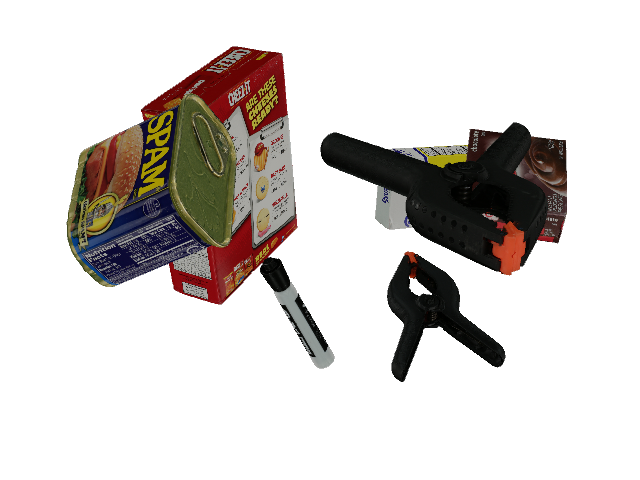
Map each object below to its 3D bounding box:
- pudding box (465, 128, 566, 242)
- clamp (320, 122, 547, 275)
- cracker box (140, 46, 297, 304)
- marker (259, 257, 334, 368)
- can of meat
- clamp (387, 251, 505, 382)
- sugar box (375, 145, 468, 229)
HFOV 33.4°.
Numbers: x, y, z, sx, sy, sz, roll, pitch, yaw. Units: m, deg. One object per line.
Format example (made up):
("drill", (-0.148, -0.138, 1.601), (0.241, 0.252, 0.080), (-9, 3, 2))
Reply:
("pudding box", (0.172, -0.050, 0.955), (0.090, 0.039, 0.113), (8, 40, 6))
("clamp", (0.088, -0.036, 0.741), (0.164, 0.036, 0.210), (-2, 26, -4))
("cracker box", (-0.098, -0.069, 1.098), (0.072, 0.214, 0.164), (13, 37, 26))
("marker", (-0.019, 0.059, 0.875), (0.020, 0.121, 0.020), (-17, 37, 14))
("can of meat", (-0.102, -0.029, 0.646), (0.084, 0.102, 0.057), (-22, -47, 21))
("clamp", (0.128, 0.080, 1.149), (0.120, 0.171, 0.039), (3, -44, -8))
("sugar box", (0.157, -0.067, 1.300), (0.176, 0.093, 0.048), (-7, 25, -22))
